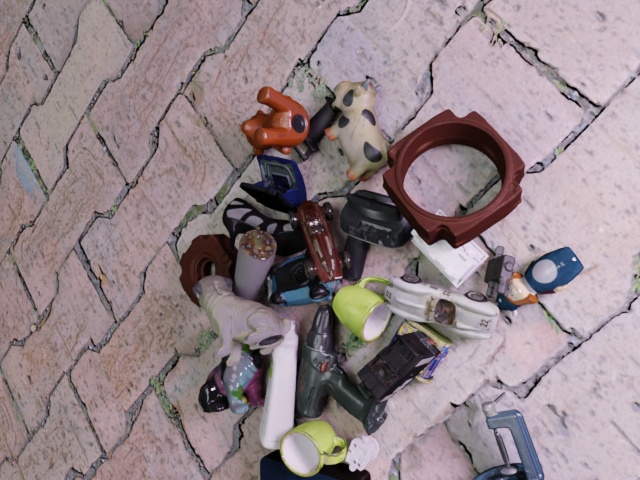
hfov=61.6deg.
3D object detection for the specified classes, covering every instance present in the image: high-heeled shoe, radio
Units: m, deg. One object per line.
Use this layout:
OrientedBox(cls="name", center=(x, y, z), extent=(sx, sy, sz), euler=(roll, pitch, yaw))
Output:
OrientedBox(cls="high-heeled shoe", center=(-0.103, -0.044, 1.179), extent=(0.249, 0.086, 0.145), euler=(-6, 54, 15))
OrientedBox(cls="radio", center=(-0.013, 0.515, 1.087), extent=(0.230, 0.073, 0.131), euler=(1, 90, 34))

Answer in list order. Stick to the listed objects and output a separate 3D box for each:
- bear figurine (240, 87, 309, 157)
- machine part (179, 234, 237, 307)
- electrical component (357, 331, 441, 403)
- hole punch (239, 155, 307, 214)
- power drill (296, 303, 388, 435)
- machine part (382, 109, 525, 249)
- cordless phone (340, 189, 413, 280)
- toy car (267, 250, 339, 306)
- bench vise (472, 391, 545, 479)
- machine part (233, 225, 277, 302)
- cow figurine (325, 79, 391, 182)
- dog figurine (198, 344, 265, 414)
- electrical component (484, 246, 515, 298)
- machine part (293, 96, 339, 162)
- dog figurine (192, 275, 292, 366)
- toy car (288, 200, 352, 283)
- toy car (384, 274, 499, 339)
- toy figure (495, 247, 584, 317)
OrientedBox(cls="bear figurine", center=(-0.115, -0.239, 1.121), extent=(0.196, 0.132, 0.120), euler=(8, 92, 49))
OrientedBox(cls="machine part", center=(-0.257, 0.072, 1.262), extent=(0.180, 0.056, 0.179), euler=(-1, 88, 33))
OrientedBox(cls="electrical component", center=(0.128, 0.217, 0.913), extent=(0.134, 0.115, 0.058), euler=(-48, 63, 16))
OrientedBox(cls="hole punch", center=(-0.089, -0.114, 1.135), extent=(0.142, 0.115, 0.092), euler=(14, 72, 33))
OrientedBox(cls="power drill", center=(0.046, 0.265, 1.053), extent=(0.208, 0.086, 0.231), euler=(23, 102, 27))
OrientedBox(cls="machine part", center=(0.222, -0.104, 0.908), extent=(0.201, 0.087, 0.201), euler=(-34, 68, -1))
OrientedBox(cls="cordless phone", center=(0.103, 0.004, 1.038), extent=(0.147, 0.089, 0.184), euler=(20, 110, 30))
OrientedBox(cls="toy car", center=(-0.023, 0.088, 1.083), extent=(0.162, 0.102, 0.109), euler=(-23, 56, 22))
OrientedBox(cls="bench vise", center=(0.329, 0.369, 0.849), extent=(0.224, 0.129, 0.240), euler=(-22, 84, 31))
OrientedBox(cls="machine part", center=(-0.140, 0.060, 1.132), extent=(0.079, 0.079, 0.243), euler=(48, 144, 24))
OrientedBox(cls="cow figurine", center=(0.079, -0.224, 1.044), extent=(0.127, 0.085, 0.195), euler=(-30, 75, 27))
OrientedBox(cls="dog figurine", center=(-0.188, 0.263, 1.187), extent=(0.192, 0.108, 0.219), euler=(-10, 79, 34))
OrientedBox(cls="electrical component", center=(0.303, 0.050, 0.903), extent=(0.021, 0.063, 0.094), euler=(20, 72, -6))
OrientedBox(cls="machine part", center=(-0.011, -0.235, 1.130), extent=(0.139, 0.039, 0.084), euler=(-51, 56, 23))
OrientedBox(cls="dog figurine", center=(-0.160, 0.137, 1.096), extent=(0.172, 0.121, 0.191), euler=(-16, 62, -8))
OrientedBox(cls="toy car", center=(-0.002, -0.003, 1.032), extent=(0.089, 0.053, 0.202), euler=(-11, 47, -8))
OrientedBox(cls="toy car", center=(0.210, 0.116, 0.943), extent=(0.202, 0.056, 0.073), euler=(14, 118, 20))
OrientedBox(cls="toy figure", center=(0.351, 0.068, 0.883), extent=(0.154, 0.057, 0.064), euler=(-39, 30, 26))
